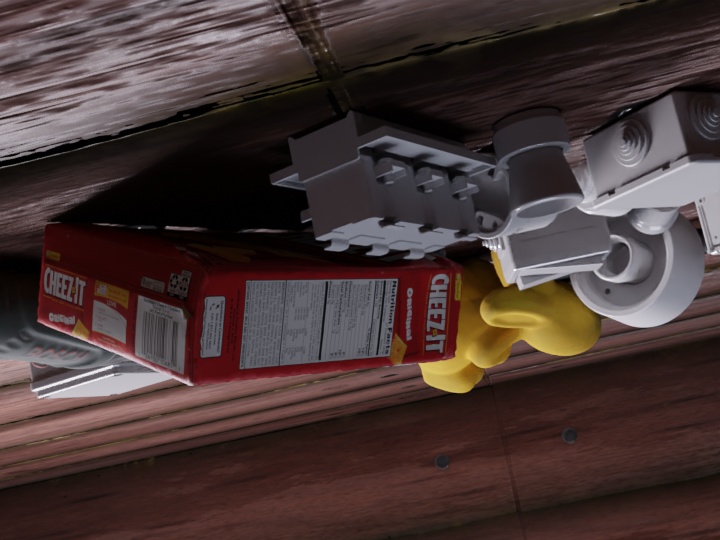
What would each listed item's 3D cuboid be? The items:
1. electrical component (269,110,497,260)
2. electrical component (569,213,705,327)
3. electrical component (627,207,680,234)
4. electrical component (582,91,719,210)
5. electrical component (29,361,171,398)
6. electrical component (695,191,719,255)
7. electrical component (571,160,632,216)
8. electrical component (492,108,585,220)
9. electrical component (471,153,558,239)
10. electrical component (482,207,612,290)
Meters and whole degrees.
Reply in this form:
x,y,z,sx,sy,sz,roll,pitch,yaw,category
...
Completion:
x,y,z,sx,sy,sz,roll,pitch,yaw,category
0.019,-0.045,0.619,0.079,0.063,0.121,-19,167,33,electrical component
0.229,-0.008,0.913,0.108,0.108,0.060,-21,159,38,electrical component
0.236,-0.054,0.855,0.040,0.040,0.046,-12,163,0,electrical component
0.204,-0.076,0.687,0.100,0.048,0.100,-4,166,-33,electrical component
-0.230,0.079,0.993,0.109,0.056,0.109,-18,167,28,electrical component
0.281,-0.052,0.761,0.061,0.096,0.062,-5,167,-30,electrical component
0.164,-0.059,0.753,0.040,0.040,0.078,-21,165,39,electrical component
0.105,-0.062,0.638,0.045,0.055,0.045,-11,169,-2,electrical component
0.098,-0.050,0.700,0.047,0.055,0.055,-8,169,-36,electrical component
0.148,-0.022,0.866,0.096,0.061,0.061,-11,169,0,electrical component
